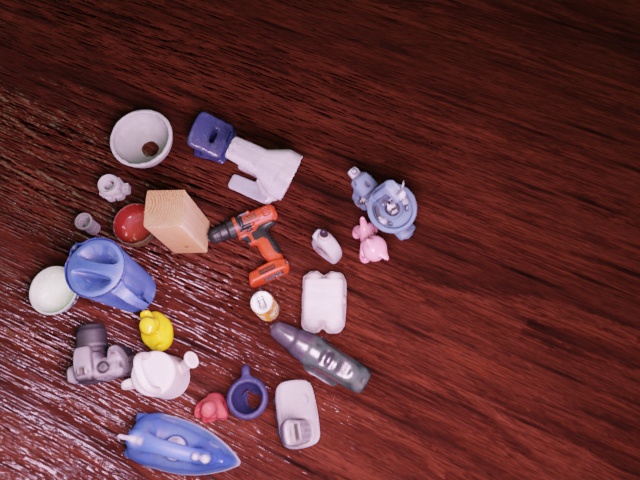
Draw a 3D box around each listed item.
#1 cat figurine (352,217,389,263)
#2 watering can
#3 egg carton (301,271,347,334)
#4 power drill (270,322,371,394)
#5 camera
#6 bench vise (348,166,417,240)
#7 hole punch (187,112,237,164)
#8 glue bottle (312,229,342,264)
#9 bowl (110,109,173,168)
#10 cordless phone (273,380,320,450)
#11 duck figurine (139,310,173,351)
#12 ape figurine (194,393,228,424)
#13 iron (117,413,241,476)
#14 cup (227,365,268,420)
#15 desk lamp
[{"bbox_3d":[0.121,0.004,1.371,0.067,0.118,0.127,-18,72,-1],"label":"cat figurine"},{"bbox_3d":[-0.358,0.293,1.272,0.173,0.194,0.100,-41,74,-9],"label":"watering can"},{"bbox_3d":[0.010,0.148,1.358,0.107,0.069,0.150,-1,72,4],"label":"egg carton"},{"bbox_3d":[0.002,0.259,1.250,0.229,0.208,0.076,27,76,12],"label":"power drill"},{"bbox_3d":[-0.521,0.263,1.343,0.143,0.101,0.137,-11,72,1],"label":"camera"},{"bbox_3d":[0.138,-0.098,1.349,0.207,0.220,0.121,27,76,12],"label":"bench vise"},{"bbox_3d":[-0.281,-0.269,1.501,0.101,0.091,0.109,17,74,9],"label":"hole punch"},{"bbox_3d":[0.012,0.005,1.349,0.078,0.173,0.037,34,78,14],"label":"glue bottle"},{"bbox_3d":[-0.462,-0.256,1.518,0.167,0.075,0.167,-1,72,4],"label":"bowl"},{"bbox_3d":[-0.057,0.374,1.230,0.094,0.185,0.147,-13,72,0],"label":"cordless phone"},{"bbox_3d":[-0.396,0.213,1.357,0.077,0.086,0.104,-25,72,-4],"label":"duck figurine"},{"bbox_3d":[-0.246,0.382,1.290,0.077,0.092,0.076,21,75,11],"label":"ape figurine"},{"bbox_3d":[-0.307,0.454,1.245,0.258,0.141,0.119,12,73,8],"label":"iron"},{"bbox_3d":[-0.158,0.345,1.293,0.091,0.095,0.118,-9,72,2],"label":"cup"},{"bbox_3d":[-0.140,-0.166,1.393,0.203,0.213,0.118,23,75,11],"label":"desk lamp"}]
